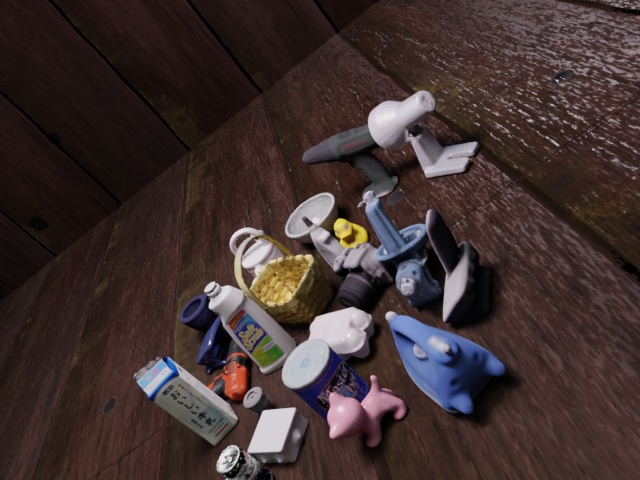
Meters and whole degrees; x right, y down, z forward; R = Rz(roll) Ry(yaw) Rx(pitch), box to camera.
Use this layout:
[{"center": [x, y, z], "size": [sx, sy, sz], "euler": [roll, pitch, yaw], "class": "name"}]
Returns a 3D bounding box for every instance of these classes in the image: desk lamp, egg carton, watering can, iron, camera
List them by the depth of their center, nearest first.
[{"center": [0.175, 0.176, 0.956], "size": [0.119, 0.142, 0.257], "euler": [-46, 29, -10], "class": "iron"}, {"center": [0.039, 0.198, 1.167], "size": [0.150, 0.070, 0.107], "euler": [-21, 34, 33], "class": "egg carton"}, {"center": [0.079, 0.080, 1.252], "size": [0.142, 0.101, 0.137], "euler": [-2, 47, 50], "class": "camera"}, {"center": [0.248, -0.264, 1.407], "size": [0.202, 0.214, 0.118], "euler": [-4, 46, 48], "class": "desk lamp"}, {"center": [-0.157, 0.042, 1.494], "size": [0.101, 0.194, 0.172], "euler": [-43, 28, -3], "class": "watering can"}]

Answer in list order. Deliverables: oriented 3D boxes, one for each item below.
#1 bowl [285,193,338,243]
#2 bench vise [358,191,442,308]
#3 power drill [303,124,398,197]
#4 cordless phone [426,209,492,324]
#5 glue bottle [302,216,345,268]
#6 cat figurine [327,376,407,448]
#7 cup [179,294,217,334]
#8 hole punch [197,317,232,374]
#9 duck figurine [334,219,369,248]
[{"center": [-0.010, -0.047, 1.565], "size": [0.167, 0.075, 0.167], "euler": [-30, 30, 20], "class": "bowl"}, {"center": [0.162, 0.010, 1.121], "size": [0.121, 0.220, 0.207], "euler": [-38, 29, 6], "class": "bench vise"}, {"center": [0.099, -0.199, 1.503], "size": [0.229, 0.209, 0.075], "euler": [-28, 31, 23], "class": "power drill"}, {"center": [0.228, 0.046, 1.027], "size": [0.094, 0.185, 0.147], "euler": [-23, 33, 30], "class": "cordless phone"}, {"center": [0.012, 0.005, 1.361], "size": [0.077, 0.173, 0.037], "euler": [5, 52, 53], "class": "glue bottle"}, {"center": [0.066, 0.286, 0.960], "size": [0.128, 0.118, 0.067], "euler": [-47, 29, -11], "class": "cat figurine"}, {"center": [-0.310, 0.203, 1.561], "size": [0.118, 0.095, 0.091], "euler": [-49, 29, -15], "class": "cup"}, {"center": [-0.266, 0.261, 1.430], "size": [0.101, 0.091, 0.108], "euler": [-24, 33, 29], "class": "hole punch"}, {"center": [0.068, -0.018, 1.418], "size": [0.077, 0.086, 0.104], "euler": [-32, 30, 16], "class": "duck figurine"}]
